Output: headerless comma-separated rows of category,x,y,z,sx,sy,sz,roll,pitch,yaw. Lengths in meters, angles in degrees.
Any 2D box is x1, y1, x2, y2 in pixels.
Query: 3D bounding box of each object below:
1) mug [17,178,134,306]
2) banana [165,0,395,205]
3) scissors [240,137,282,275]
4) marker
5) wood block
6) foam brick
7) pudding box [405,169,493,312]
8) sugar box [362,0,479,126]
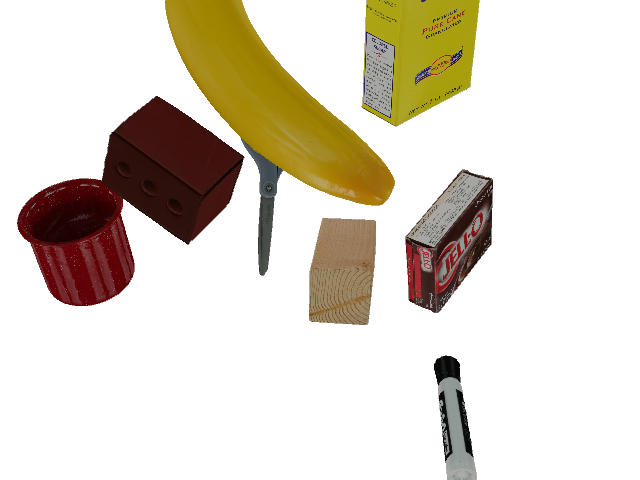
mug,-0.215,-0.003,0.964,0.093,0.081,0.117,-10,41,-2
banana,-0.031,-0.091,0.511,0.069,0.198,0.037,-18,-30,-11
scissors,-0.041,-0.067,1.189,0.096,0.202,0.016,-10,-7,-11
marker,0.090,0.119,0.725,0.020,0.020,0.121,0,32,1
wood block,0.037,0.044,1.650,0.091,0.090,0.206,3,23,4
foam brick,-0.100,-0.048,0.718,0.078,0.053,0.051,35,51,9
pudding box,0.125,0.000,1.029,0.039,0.090,0.113,22,52,25
sugar box,0.080,-0.184,0.812,0.093,0.176,0.048,-31,51,-31
